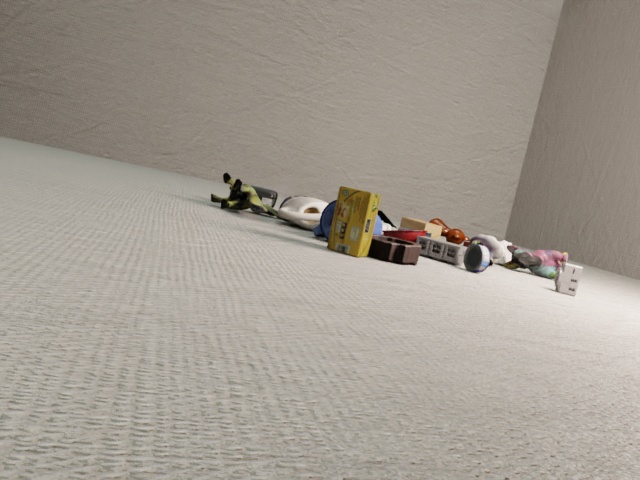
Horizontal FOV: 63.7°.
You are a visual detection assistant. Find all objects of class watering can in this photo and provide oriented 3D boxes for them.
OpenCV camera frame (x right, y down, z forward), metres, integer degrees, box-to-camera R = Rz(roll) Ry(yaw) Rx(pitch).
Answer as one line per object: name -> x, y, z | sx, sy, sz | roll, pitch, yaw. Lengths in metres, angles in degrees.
watering can -> 0.005, -0.088, 1.754 | 0.348, 0.103, 0.226 | 0, 11, -29

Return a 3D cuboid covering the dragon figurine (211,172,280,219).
dragon figurine -> -0.228, -0.131, 1.814 | 0.241, 0.121, 0.415 | 18, 9, -45

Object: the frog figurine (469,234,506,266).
frog figurine -> 0.623, 0.035, 1.907 | 0.136, 0.123, 0.160 | -9, 0, 44
